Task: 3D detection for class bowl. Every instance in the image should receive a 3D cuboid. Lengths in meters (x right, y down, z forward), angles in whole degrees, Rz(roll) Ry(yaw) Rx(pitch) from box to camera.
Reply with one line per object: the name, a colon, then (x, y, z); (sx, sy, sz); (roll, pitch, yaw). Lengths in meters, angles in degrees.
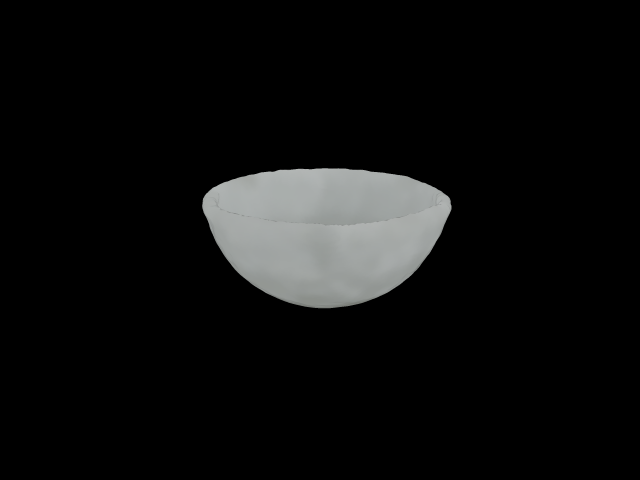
bowl: (0.004, 0.001, 0.400); (0.167, 0.075, 0.167); (0, 19, 0)
